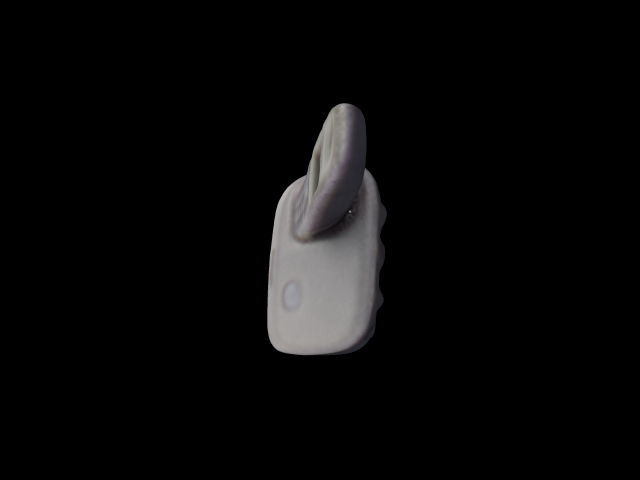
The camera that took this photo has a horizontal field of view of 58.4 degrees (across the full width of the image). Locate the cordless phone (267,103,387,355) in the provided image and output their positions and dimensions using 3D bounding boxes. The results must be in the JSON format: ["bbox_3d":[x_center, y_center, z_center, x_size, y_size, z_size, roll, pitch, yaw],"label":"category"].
[{"bbox_3d":[0.004,0.001,0.400,0.094,0.185,0.147,0,73,0],"label":"cordless phone"}]
